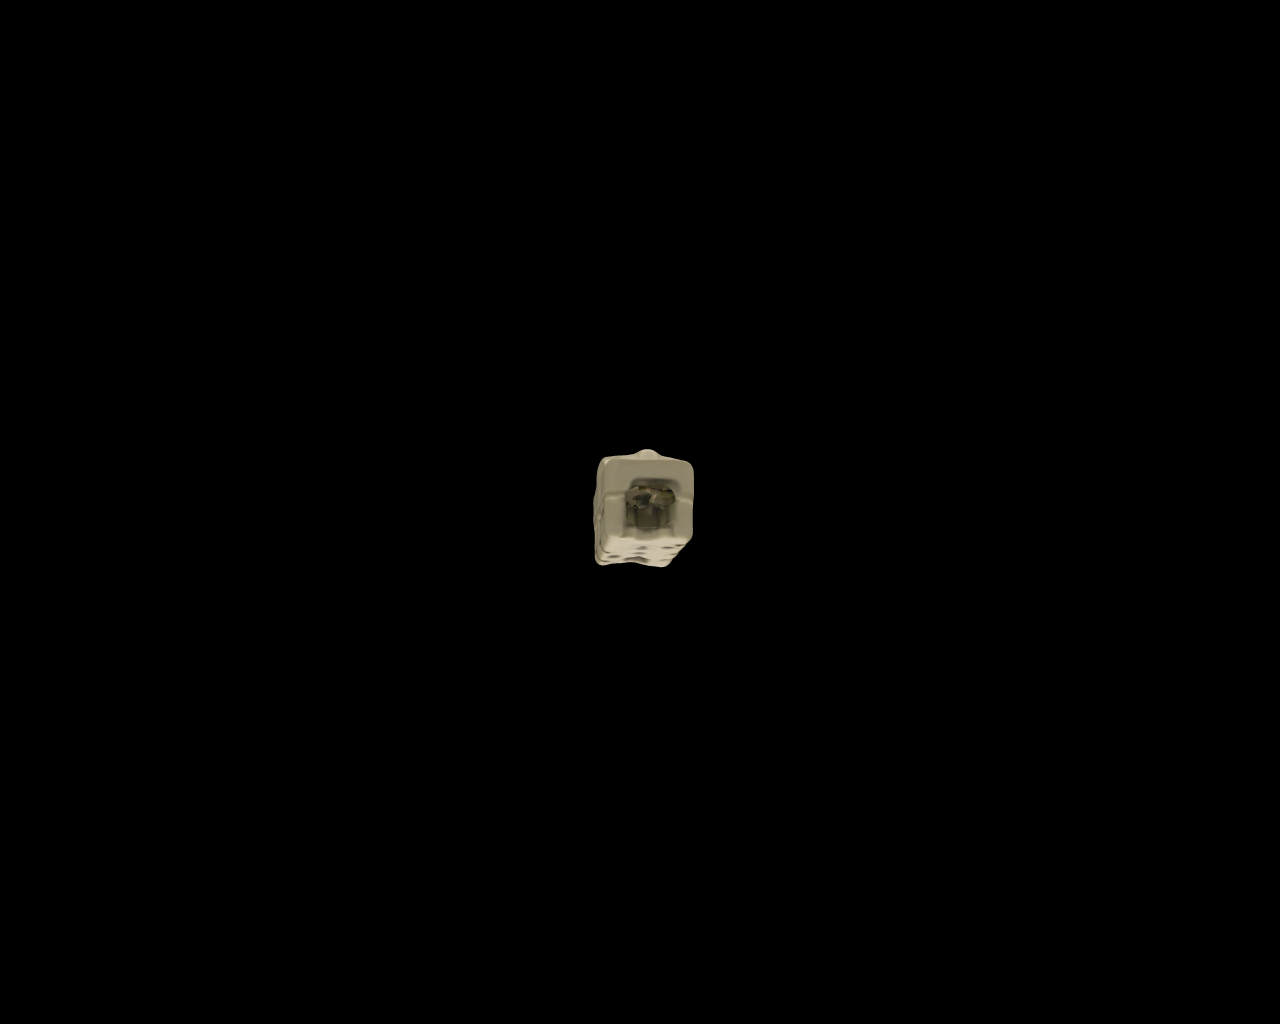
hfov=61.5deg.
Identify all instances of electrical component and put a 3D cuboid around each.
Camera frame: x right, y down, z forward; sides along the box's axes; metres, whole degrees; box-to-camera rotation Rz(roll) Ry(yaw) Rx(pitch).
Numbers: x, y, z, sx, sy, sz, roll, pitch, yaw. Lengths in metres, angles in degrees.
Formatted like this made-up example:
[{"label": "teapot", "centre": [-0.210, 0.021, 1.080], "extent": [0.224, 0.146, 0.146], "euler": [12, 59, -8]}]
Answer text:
[{"label": "electrical component", "centre": [0.001, -0.003, 0.650], "extent": [0.050, 0.056, 0.089], "euler": [2, -14, -7]}]
